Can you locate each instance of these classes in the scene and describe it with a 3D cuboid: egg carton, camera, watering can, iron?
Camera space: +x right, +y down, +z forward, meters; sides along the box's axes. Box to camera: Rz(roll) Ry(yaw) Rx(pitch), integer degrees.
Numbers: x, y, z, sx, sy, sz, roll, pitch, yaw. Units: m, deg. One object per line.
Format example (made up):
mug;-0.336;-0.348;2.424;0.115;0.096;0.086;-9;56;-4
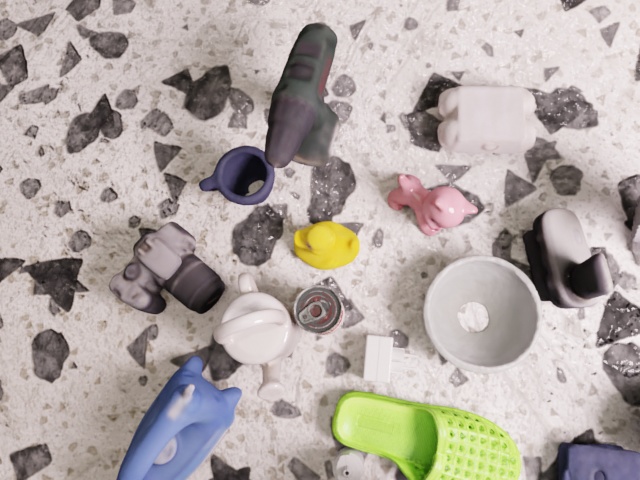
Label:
egg carton;0.259;-0.186;0.893;0.150;0.069;0.107;0;79;5
camera;-0.225;0.061;0.871;0.136;0.101;0.143;38;84;11
watering can;-0.084;0.130;0.798;0.101;0.194;0.172;-38;78;-3
iron;-0.228;0.296;0.805;0.118;0.141;0.258;34;84;10

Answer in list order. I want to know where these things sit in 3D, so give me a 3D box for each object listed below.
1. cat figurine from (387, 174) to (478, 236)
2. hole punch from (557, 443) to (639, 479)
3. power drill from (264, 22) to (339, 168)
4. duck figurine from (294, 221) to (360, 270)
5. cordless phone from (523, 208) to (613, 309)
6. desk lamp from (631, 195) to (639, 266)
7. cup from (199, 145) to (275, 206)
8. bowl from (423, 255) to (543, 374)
cat figurine;0.165;-0.057;0.852;0.127;0.118;0.067;37;84;11
hole punch;0.379;0.333;0.772;0.101;0.091;0.109;1;79;5
power drill;-0.022;-0.186;0.846;0.075;0.208;0.230;12;80;7
duck figurine;0.008;0.003;0.870;0.104;0.086;0.077;6;80;6
cordless phone;0.354;0.018;0.787;0.094;0.185;0.147;-14;78;2
desk lamp;0.502;-0.025;0.768;0.203;0.213;0.118;16;81;8
cup;-0.122;-0.086;0.894;0.117;0.095;0.091;-14;78;2
bowl;0.231;0.109;0.836;0.167;0.075;0.167;-1;79;5
